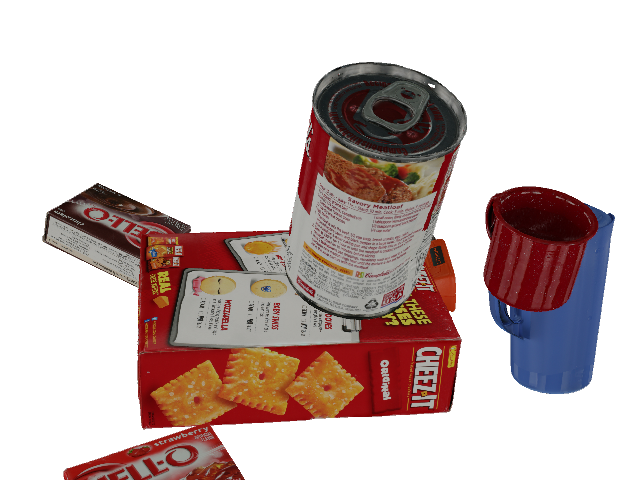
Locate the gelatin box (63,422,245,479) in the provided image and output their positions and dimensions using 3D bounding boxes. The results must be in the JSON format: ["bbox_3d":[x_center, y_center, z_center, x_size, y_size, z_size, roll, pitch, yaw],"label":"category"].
[{"bbox_3d":[-0.089,0.141,0.585,0.089,0.030,0.073,-15,28,-20],"label":"gelatin box"}]

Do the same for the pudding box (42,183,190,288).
[{"bbox_3d":[-0.195,-0.006,1.029,0.113,0.039,0.090,23,27,12],"label":"pudding box"}]

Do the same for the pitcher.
[{"bbox_3d":[0.299,0.075,1.398,0.149,0.243,0.144,5,20,15],"label":"pitcher"}]

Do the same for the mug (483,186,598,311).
[{"bbox_3d":[0.187,0.003,0.965,0.093,0.081,0.117,-14,40,-28],"label":"mug"}]

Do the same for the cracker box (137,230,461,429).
[{"bbox_3d":[-0.024,0.059,0.774,0.213,0.072,0.164,-1,29,-9],"label":"cracker box"}]

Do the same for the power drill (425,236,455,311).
[{"bbox_3d":[0.059,0.051,1.233,0.187,0.057,0.184,-2,28,1],"label":"power drill"}]

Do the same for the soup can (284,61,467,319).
[{"bbox_3d":[0.023,-0.021,0.492,0.068,0.102,0.068,6,43,-6],"label":"soup can"}]
